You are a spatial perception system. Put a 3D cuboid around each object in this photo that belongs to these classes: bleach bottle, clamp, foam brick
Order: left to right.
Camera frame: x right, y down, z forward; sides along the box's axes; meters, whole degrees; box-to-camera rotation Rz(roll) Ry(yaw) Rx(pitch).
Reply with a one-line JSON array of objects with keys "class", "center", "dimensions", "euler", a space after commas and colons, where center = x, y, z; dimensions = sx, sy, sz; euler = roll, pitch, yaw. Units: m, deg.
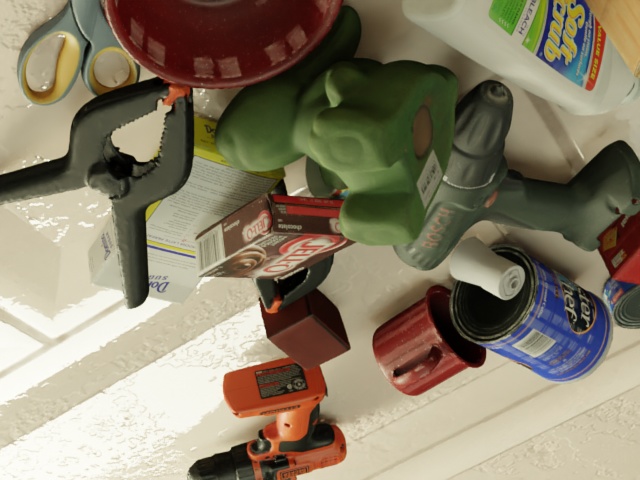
[{"class": "clamp", "center": [-0.153, -0.041, 0.816], "dimensions": [0.164, 0.036, 0.210], "euler": [40, 120, -20]}, {"class": "foam brick", "center": [-0.015, 0.081, 1.033], "dimensions": [0.051, 0.053, 0.078], "euler": [-30, 137, 15]}, {"class": "clamp", "center": [-0.006, 0.001, 0.958], "dimensions": [0.120, 0.039, 0.172], "euler": [5, 138, -16]}, {"class": "bleach bottle", "center": [0.170, -0.163, 0.802], "dimensions": [0.250, 0.068, 0.102], "euler": [19, 88, -42]}]

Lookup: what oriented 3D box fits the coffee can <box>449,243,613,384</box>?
[{"class": "coffee can", "center": [0.212, 0.076, 1.065], "dimensions": [0.103, 0.103, 0.140], "euler": [-40, 134, 25]}]

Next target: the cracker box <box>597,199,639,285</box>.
[{"class": "cracker box", "center": [0.399, -0.023, 1.042], "dimensions": [0.213, 0.072, 0.164], "euler": [11, 132, -27]}]

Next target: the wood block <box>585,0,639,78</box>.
[{"class": "wood block", "center": [0.207, -0.202, 0.669], "dimensions": [0.090, 0.206, 0.091], "euler": [-5, 139, -13]}]

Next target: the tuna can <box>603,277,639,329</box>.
[{"class": "tuna can", "center": [0.348, 0.056, 1.142], "dimensions": [0.086, 0.034, 0.086], "euler": [-9, 139, -8]}]

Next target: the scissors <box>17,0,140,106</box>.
[{"class": "scissors", "center": [-0.145, -0.165, 0.739], "dimensions": [0.096, 0.016, 0.202], "euler": [14, 131, -33]}]

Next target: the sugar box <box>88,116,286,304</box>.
[{"class": "sugar box", "center": [-0.115, -0.021, 0.890], "dimensions": [0.093, 0.048, 0.176], "euler": [16, 133, -34]}]

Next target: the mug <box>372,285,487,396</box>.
[{"class": "mug", "center": [0.104, 0.110, 1.064], "dimensions": [0.082, 0.117, 0.093], "euler": [-35, 100, 28]}]

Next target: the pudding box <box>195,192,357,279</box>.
[{"class": "pudding box", "center": [-0.035, -0.001, 0.852], "dimensions": [0.089, 0.039, 0.114], "euler": [4, 161, -37]}]

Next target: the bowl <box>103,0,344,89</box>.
[{"class": "bowl", "center": [-0.066, -0.180, 0.717], "dimensions": [0.162, 0.055, 0.162], "euler": [-9, 139, -8]}]

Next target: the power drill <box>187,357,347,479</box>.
[{"class": "power drill", "center": [-0.061, 0.206, 1.158], "dimensions": [0.184, 0.057, 0.188], "euler": [-13, 143, -10]}]
